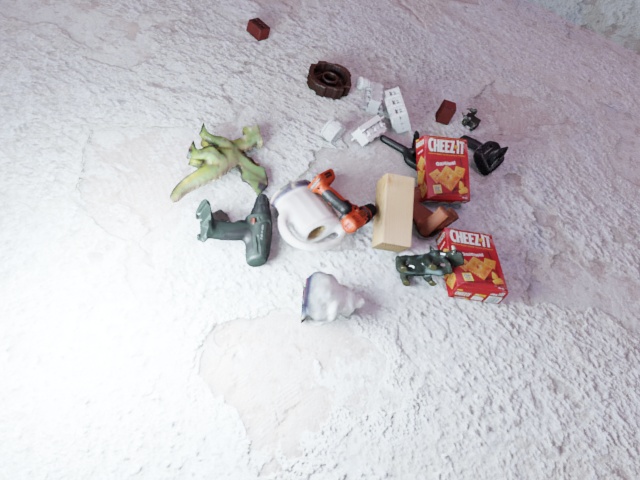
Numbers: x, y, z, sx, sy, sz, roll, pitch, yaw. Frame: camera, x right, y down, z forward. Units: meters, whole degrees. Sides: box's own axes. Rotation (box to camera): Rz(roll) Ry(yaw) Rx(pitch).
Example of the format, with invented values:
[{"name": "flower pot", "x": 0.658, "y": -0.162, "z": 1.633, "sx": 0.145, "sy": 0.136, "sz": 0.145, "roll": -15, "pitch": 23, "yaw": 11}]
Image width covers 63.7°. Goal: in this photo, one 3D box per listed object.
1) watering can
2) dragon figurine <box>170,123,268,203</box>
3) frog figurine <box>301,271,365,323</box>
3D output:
[{"name": "watering can", "x": 0.004, "y": -0.074, "z": 1.466, "sx": 0.351, "sy": 0.102, "sz": 0.227, "roll": -17, "pitch": 62, "yaw": -44}, {"name": "dragon figurine", "x": -0.258, "y": -0.209, "z": 1.481, "sx": 0.242, "sy": 0.119, "sz": 0.420, "roll": 22, "pitch": 49, "yaw": -12}, {"name": "frog figurine", "x": 0.036, "y": 0.145, "z": 1.282, "sx": 0.159, "sy": 0.120, "sz": 0.140, "roll": 4, "pitch": 31, "yaw": -2}]
